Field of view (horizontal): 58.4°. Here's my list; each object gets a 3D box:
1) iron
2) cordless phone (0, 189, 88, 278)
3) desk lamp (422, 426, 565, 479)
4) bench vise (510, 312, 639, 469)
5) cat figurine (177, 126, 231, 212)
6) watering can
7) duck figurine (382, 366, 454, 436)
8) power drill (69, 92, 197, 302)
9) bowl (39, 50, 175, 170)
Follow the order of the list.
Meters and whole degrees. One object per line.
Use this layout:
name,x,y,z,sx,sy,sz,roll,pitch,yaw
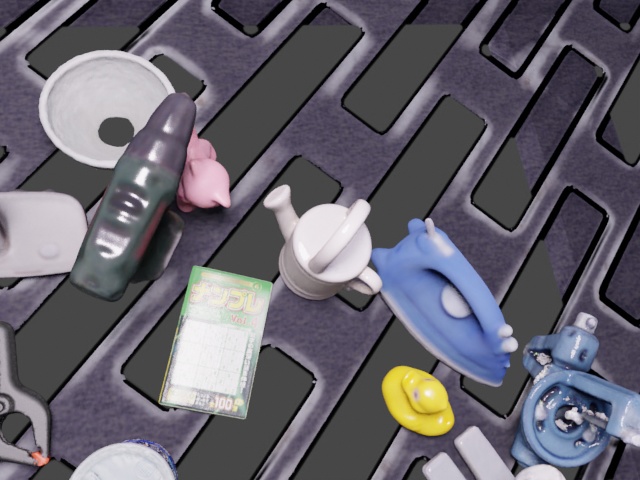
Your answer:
iron,0.186,0.083,0.753,0.119,0.141,0.258,-37,84,-21
cordless phone,-0.342,-0.023,0.634,0.148,0.185,0.094,-6,75,-15
desk lamp,0.243,0.329,0.653,0.118,0.213,0.203,-34,83,-20
bench vise,0.317,0.184,0.712,0.121,0.219,0.207,8,72,-11
cat figurine,-0.155,-0.089,0.736,0.067,0.117,0.128,-12,76,-16
watering can,0.005,0.004,0.705,0.173,0.194,0.101,19,70,-7
duck figurine,0.136,0.205,0.733,0.104,0.086,0.078,45,69,3
power drill,-0.203,-0.032,0.658,0.075,0.208,0.230,22,69,-6
bowl,-0.270,-0.158,0.752,0.168,0.074,0.167,4,72,-12
